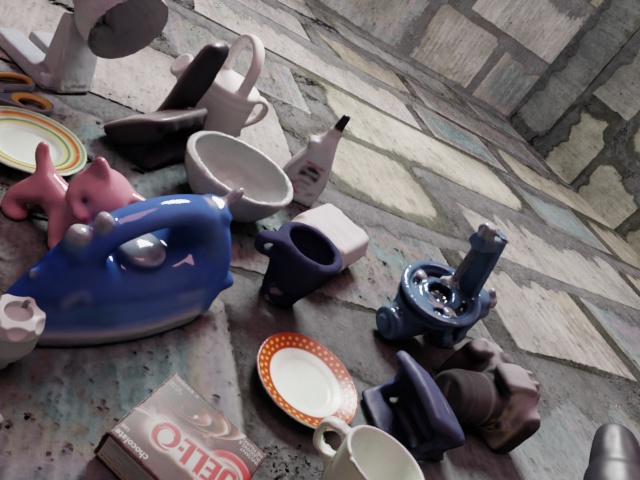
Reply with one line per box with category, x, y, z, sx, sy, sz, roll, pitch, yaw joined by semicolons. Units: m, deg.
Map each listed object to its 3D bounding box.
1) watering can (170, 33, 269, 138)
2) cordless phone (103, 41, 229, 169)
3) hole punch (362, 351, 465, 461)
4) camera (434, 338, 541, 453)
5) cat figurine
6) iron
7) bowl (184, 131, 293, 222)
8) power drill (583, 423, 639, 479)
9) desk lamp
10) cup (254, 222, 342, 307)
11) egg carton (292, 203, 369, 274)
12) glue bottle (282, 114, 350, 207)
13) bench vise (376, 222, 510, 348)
watering can;-0.153;-0.239;0.912;0.100;0.194;0.173;47;29;19
cordless phone;-0.206;-0.202;0.802;0.094;0.185;0.148;37;27;2
hole punch;0.119;0.191;0.666;0.101;0.091;0.108;14;35;-37
camera;0.212;0.193;0.762;0.137;0.100;0.143;18;32;-32
cat figurine;-0.246;-0.048;0.587;0.128;0.117;0.067;37;27;2
iron;-0.178;0.012;0.547;0.118;0.141;0.259;45;28;17
bowl;-0.126;-0.078;0.822;0.168;0.074;0.167;28;28;-16
power drill;0.208;0.288;0.489;0.075;0.208;0.230;34;27;-4
desk lamp;-0.331;-0.311;0.795;0.203;0.213;0.118;43;28;12
cup;-0.043;0.035;0.718;0.118;0.095;0.091;17;33;-33
egg carton;0.008;0.003;0.856;0.107;0.069;0.151;42;27;10
glue bottle;-0.002;-0.138;0.953;0.078;0.173;0.037;25;29;-22
bench vise;0.200;0.058;0.830;0.121;0.219;0.208;47;29;20
